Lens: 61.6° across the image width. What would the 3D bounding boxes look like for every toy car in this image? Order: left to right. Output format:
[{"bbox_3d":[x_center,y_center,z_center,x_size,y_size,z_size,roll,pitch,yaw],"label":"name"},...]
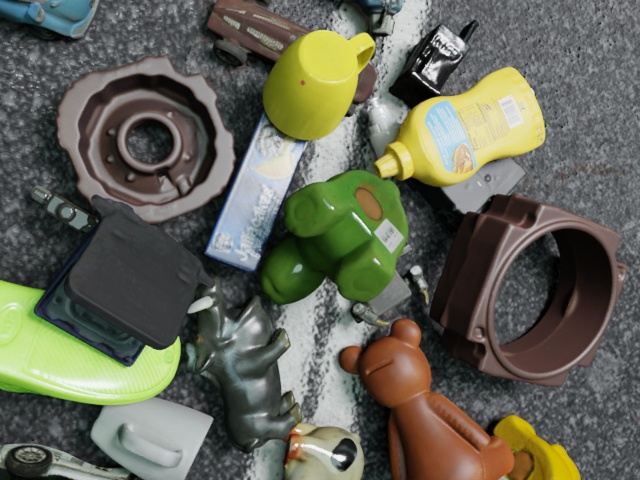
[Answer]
[{"bbox_3d":[-0.298,-0.272,0.516,0.161,0.103,0.109,17,84,-15],"label":"toy car"},{"bbox_3d":[-0.242,0.260,0.542,0.202,0.056,0.073,19,91,-12],"label":"toy car"},{"bbox_3d":[-0.027,-0.215,0.609,0.202,0.053,0.089,24,87,-14],"label":"toy car"}]

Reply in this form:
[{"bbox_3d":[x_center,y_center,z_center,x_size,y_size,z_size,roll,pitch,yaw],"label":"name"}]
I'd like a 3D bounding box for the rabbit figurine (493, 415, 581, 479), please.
[{"bbox_3d":[0.285,0.309,0.638,0.173,0.162,0.122,48,66,-27],"label":"rabbit figurine"}]

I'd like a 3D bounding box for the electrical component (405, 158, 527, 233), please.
[{"bbox_3d":[0.179,-0.092,0.654,0.115,0.058,0.134,46,80,-11],"label":"electrical component"}]

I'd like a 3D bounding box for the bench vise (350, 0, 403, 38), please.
[{"bbox_3d":[0.127,-0.345,0.615,0.241,0.129,0.223,0,89,-8],"label":"bench vise"}]

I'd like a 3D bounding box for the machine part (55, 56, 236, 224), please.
[{"bbox_3d":[-0.179,-0.100,0.565,0.179,0.056,0.179,0,89,-15],"label":"machine part"}]

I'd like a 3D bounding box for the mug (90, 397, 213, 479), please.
[{"bbox_3d":[-0.174,0.199,0.538,0.107,0.109,0.081,24,82,0],"label":"mug"}]

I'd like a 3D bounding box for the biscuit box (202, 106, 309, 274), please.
[{"bbox_3d":[-0.064,-0.065,0.589,0.059,0.063,0.202,22,83,-12],"label":"biscuit box"}]

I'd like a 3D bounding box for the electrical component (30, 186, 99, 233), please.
[{"bbox_3d":[-0.250,-0.026,0.541,0.094,0.063,0.021,34,81,-11],"label":"electrical component"}]

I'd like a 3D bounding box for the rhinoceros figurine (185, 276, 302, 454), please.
[{"bbox_3d":[-0.086,0.129,0.579,0.112,0.073,0.190,-17,93,-8],"label":"rhinoceros figurine"}]

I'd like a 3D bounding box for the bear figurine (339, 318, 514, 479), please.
[{"bbox_3d":[0.115,0.195,0.615,0.120,0.132,0.196,-36,63,18],"label":"bear figurine"}]

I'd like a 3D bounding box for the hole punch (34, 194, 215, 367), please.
[{"bbox_3d":[-0.184,0.045,0.503,0.142,0.092,0.116,38,41,-22],"label":"hole punch"}]

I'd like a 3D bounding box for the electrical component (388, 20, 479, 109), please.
[{"bbox_3d":[0.139,-0.219,0.637,0.048,0.075,0.119,32,86,-12],"label":"electrical component"}]

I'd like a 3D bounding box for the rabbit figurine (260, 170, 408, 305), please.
[{"bbox_3d":[-0.001,-0.002,0.570,0.121,0.170,0.159,45,38,-11],"label":"rabbit figurine"}]

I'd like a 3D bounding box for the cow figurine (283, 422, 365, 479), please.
[{"bbox_3d":[0.007,0.305,0.592,0.127,0.085,0.194,8,86,-8],"label":"cow figurine"}]

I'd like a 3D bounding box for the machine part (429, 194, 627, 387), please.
[{"bbox_3d":[0.245,0.060,0.624,0.201,0.087,0.201,16,97,-25],"label":"machine part"}]

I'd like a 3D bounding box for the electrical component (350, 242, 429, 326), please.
[{"bbox_3d":[0.076,0.055,0.620,0.102,0.045,0.078,-26,83,-6],"label":"electrical component"}]
